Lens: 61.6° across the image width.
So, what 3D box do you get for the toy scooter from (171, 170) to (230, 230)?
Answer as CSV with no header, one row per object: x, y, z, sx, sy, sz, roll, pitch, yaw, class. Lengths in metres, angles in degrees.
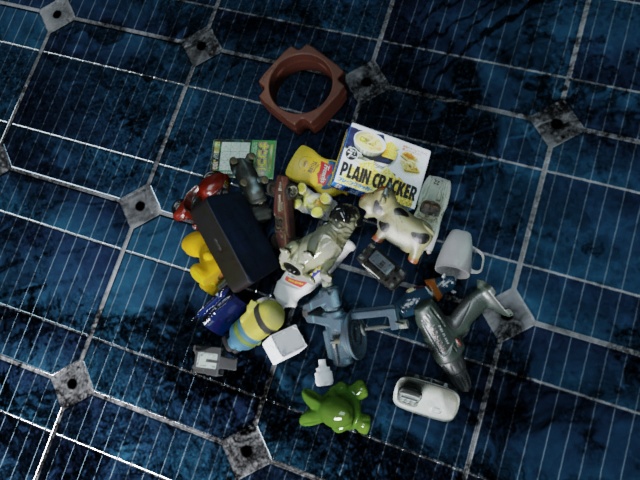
-0.303,-0.094,1.398,0.184,0.075,0.135,-37,43,4,toy scooter

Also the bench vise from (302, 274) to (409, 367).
0.087,0.183,1.259,0.241,0.129,0.223,-10,84,25,bench vise

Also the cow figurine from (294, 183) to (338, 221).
-0.028,-0.098,1.372,0.168,0.098,0.068,25,89,32,cow figurine

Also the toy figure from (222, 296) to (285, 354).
-0.158,0.212,1.302,0.180,0.082,0.089,-45,71,18,toy figure

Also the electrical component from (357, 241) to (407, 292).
0.148,0.065,1.278,0.115,0.134,0.058,40,87,12,electrical component

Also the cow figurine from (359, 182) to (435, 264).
0.177,-0.048,1.258,0.195,0.085,0.127,33,116,7,cow figurine

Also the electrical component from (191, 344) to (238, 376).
-0.258,0.299,1.336,0.119,0.047,0.075,1,79,9,electrical component

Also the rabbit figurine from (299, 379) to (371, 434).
0.035,0.373,1.210,0.159,0.170,0.121,3,78,9,rabbit figurine

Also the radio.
-0.202,-0.001,1.301,0.073,0.131,0.229,-29,89,35,radio

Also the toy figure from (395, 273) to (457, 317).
0.254,0.128,1.287,0.154,0.064,0.058,-30,39,-3,toy figure

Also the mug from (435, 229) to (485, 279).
0.338,0.032,1.284,0.110,0.080,0.107,10,71,17,mug

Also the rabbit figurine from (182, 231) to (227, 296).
-0.282,0.030,1.367,0.173,0.121,0.162,38,83,31,rabbit figurine

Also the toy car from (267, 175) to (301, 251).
-0.092,-0.059,1.334,0.089,0.053,0.201,18,118,47,toy car

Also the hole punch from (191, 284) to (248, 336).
-0.235,0.175,1.329,0.142,0.115,0.092,-41,83,-1,hole punch

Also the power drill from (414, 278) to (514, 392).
0.341,0.206,1.242,0.207,0.086,0.232,-37,93,3,power drill

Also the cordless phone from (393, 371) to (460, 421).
0.237,0.342,1.179,0.147,0.184,0.088,15,76,12,cordless phone

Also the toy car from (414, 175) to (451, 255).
0.268,-0.061,1.326,0.074,0.056,0.201,17,81,12,toy car

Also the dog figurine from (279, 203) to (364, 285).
0.001,-0.001,1.283,0.173,0.121,0.190,4,48,39,dog figurine

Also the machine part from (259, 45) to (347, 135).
-0.044,-0.398,1.434,0.201,0.087,0.201,40,88,15,machine part

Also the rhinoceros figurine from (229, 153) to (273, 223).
-0.180,-0.133,1.386,0.073,0.112,0.190,-18,73,-25,rhinoceros figurine
